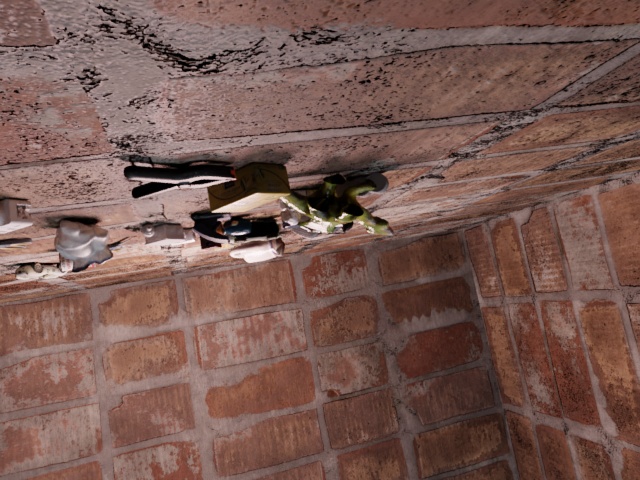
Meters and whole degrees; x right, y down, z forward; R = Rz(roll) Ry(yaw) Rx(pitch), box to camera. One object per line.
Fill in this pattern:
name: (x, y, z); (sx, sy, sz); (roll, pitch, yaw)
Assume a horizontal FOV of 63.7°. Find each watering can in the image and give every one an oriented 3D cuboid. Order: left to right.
watering can: (-0.256, 0.042, 2.229); (0.224, 0.105, 0.346); (-12, 173, 9)

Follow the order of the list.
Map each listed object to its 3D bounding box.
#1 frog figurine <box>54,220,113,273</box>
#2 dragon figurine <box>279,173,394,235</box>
frog figurine: (-0.610, -0.007, 1.300); (0.137, 0.126, 0.156); (-4, 138, 12)
dragon figurine: (0.004, -0.067, 1.334); (0.410, 0.125, 0.238); (8, 153, -10)
